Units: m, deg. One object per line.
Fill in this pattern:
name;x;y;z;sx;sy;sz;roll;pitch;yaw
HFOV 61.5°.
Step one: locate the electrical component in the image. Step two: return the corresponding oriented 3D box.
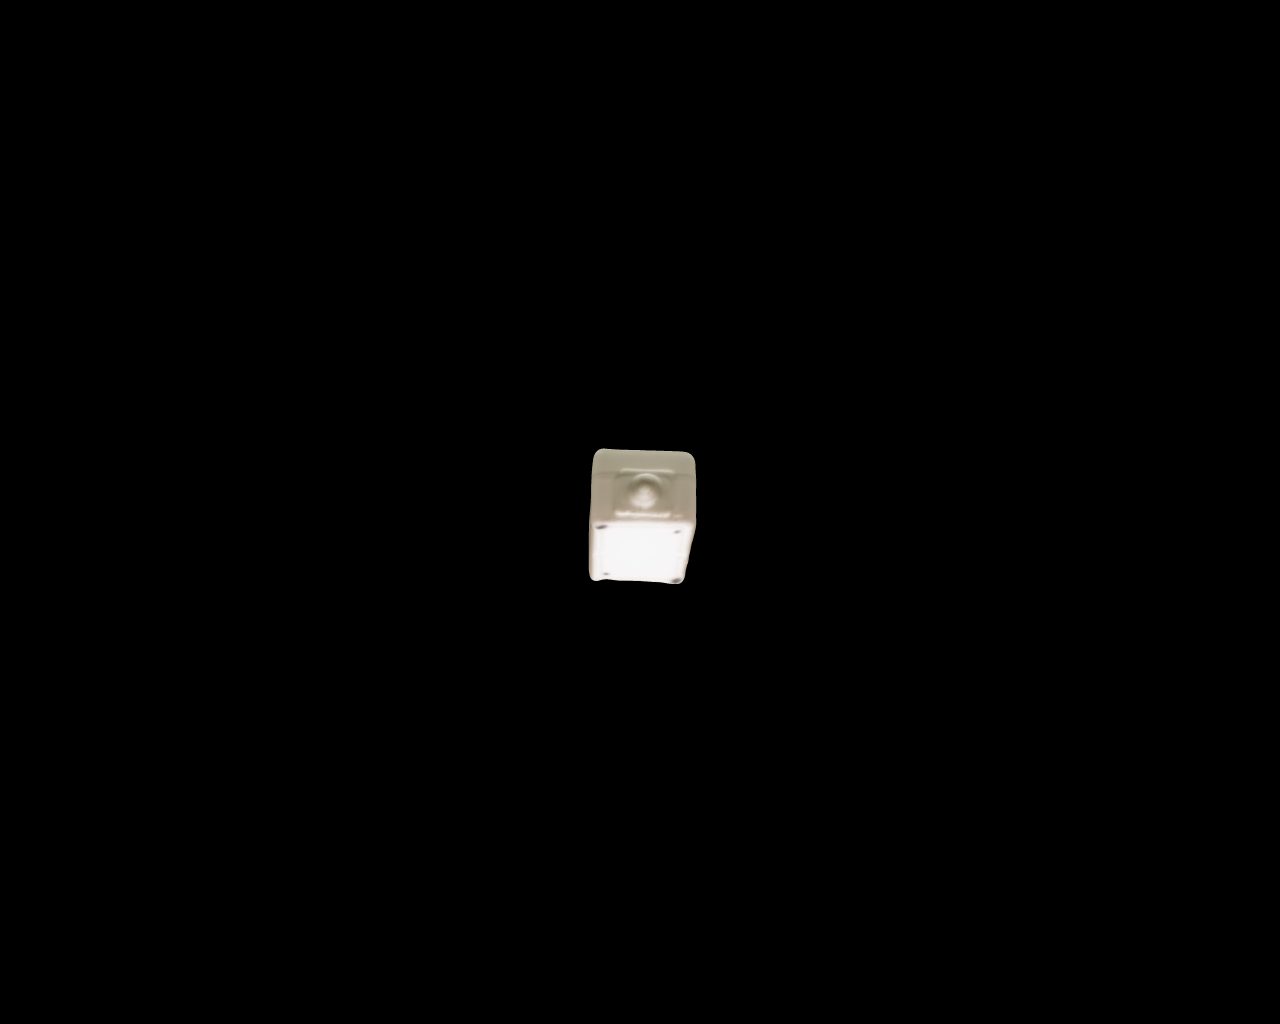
electrical component;0.001;-0.003;0.650;0.062;0.061;0.096;2;-31;-3
